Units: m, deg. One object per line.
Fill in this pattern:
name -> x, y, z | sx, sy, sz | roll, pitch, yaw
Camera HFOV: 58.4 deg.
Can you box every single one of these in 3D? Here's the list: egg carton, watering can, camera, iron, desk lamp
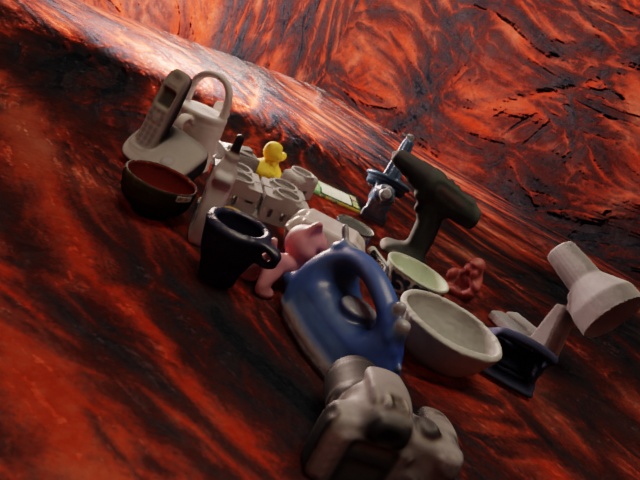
egg carton -> 0.009, 0.004, 1.010 | 0.150, 0.069, 0.107 | 27, 19, 0
watering can -> -0.235, -0.242, 1.134 | 0.101, 0.194, 0.172 | 22, 19, -15
camera -> 0.061, 0.176, 0.579 | 0.143, 0.101, 0.136 | 22, 19, -15
iron -> 0.051, 0.093, 0.720 | 0.119, 0.141, 0.257 | 13, 23, -35
desk lamp -> 0.457, 0.124, 1.070 | 0.118, 0.213, 0.202 | 10, 25, -40

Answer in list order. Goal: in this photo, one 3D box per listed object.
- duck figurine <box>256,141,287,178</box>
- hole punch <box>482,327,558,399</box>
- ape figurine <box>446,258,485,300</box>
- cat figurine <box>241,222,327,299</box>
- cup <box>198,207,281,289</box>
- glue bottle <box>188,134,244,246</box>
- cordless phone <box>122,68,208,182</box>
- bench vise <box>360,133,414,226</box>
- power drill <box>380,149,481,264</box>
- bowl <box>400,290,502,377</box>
duck figurine -> -0.119, -0.184, 1.305 | 0.105, 0.086, 0.077 | 3, 30, -49
hole punch -> 0.312, 0.180, 0.920 | 0.108, 0.091, 0.101 | 29, 19, 6
ape figurine -> 0.307, 0.076, 1.182 | 0.076, 0.092, 0.077 | 15, 22, -32
cat figurine -> -0.039, 0.018, 0.833 | 0.067, 0.117, 0.128 | 38, 22, 31
cup -> -0.111, 0.023, 0.759 | 0.117, 0.095, 0.092 | 33, 20, 17
glue bottle -> -0.150, -0.078, 0.851 | 0.037, 0.173, 0.078 | 21, 20, -16
cordless phone -> -0.251, -0.193, 0.997 | 0.147, 0.185, 0.094 | 34, 20, 20
bench vise -> 0.186, -0.150, 1.414 | 0.122, 0.219, 0.207 | 21, 20, -18
power drill -> 0.216, -0.057, 1.230 | 0.229, 0.208, 0.075 | 25, 19, -4
bowl -> 0.178, 0.149, 0.848 | 0.167, 0.074, 0.167 | 24, 19, -9
